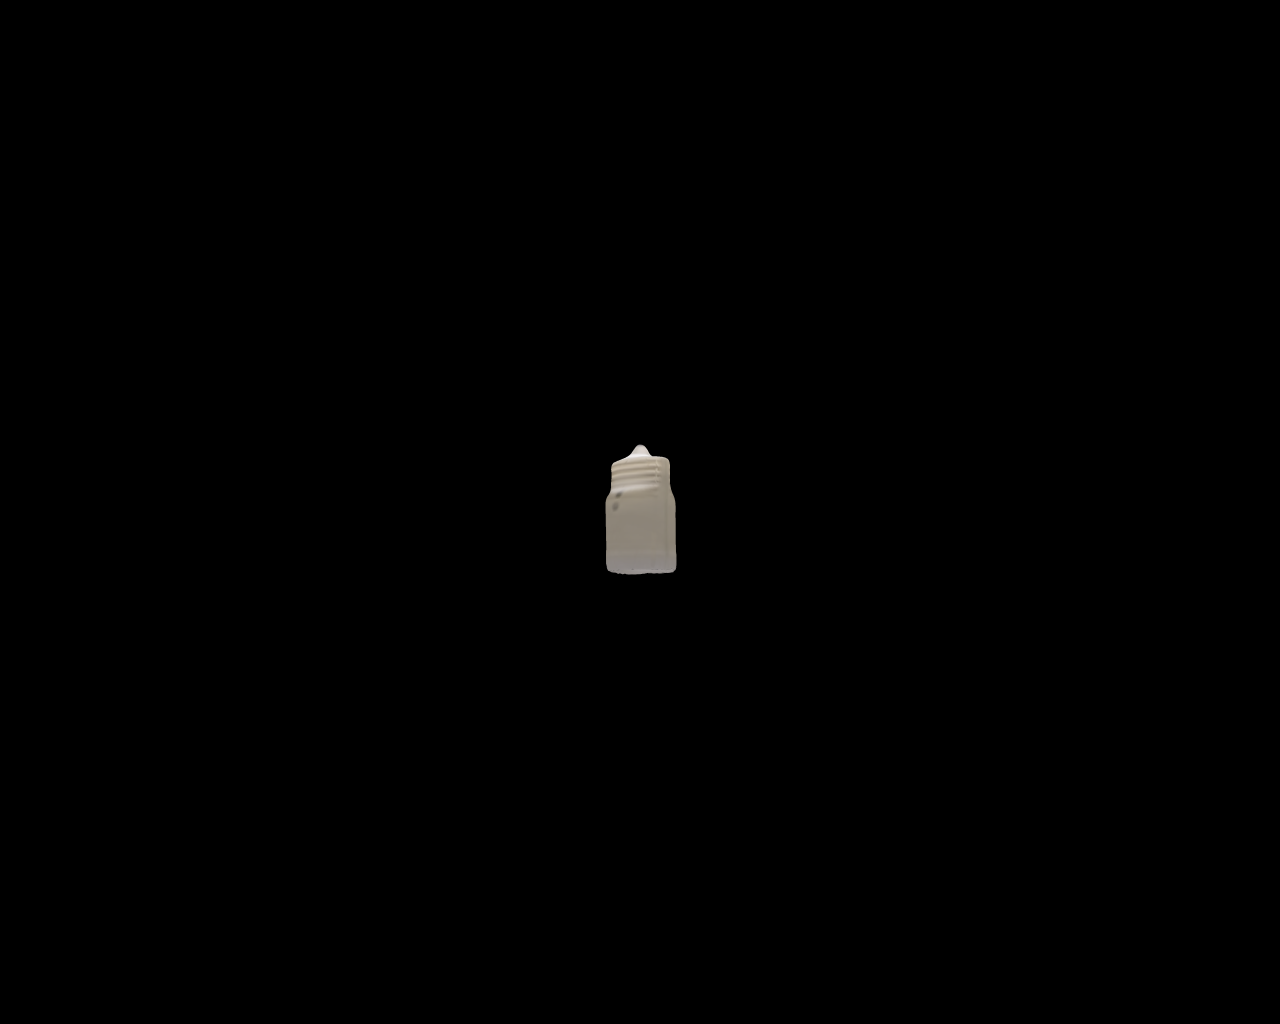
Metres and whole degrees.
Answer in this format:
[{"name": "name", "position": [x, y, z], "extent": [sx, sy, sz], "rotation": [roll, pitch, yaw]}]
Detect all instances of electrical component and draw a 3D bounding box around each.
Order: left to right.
[{"name": "electrical component", "position": [0.001, -0.003, 0.650], "extent": [0.043, 0.081, 0.043], "rotation": [0, -7, 0]}]
